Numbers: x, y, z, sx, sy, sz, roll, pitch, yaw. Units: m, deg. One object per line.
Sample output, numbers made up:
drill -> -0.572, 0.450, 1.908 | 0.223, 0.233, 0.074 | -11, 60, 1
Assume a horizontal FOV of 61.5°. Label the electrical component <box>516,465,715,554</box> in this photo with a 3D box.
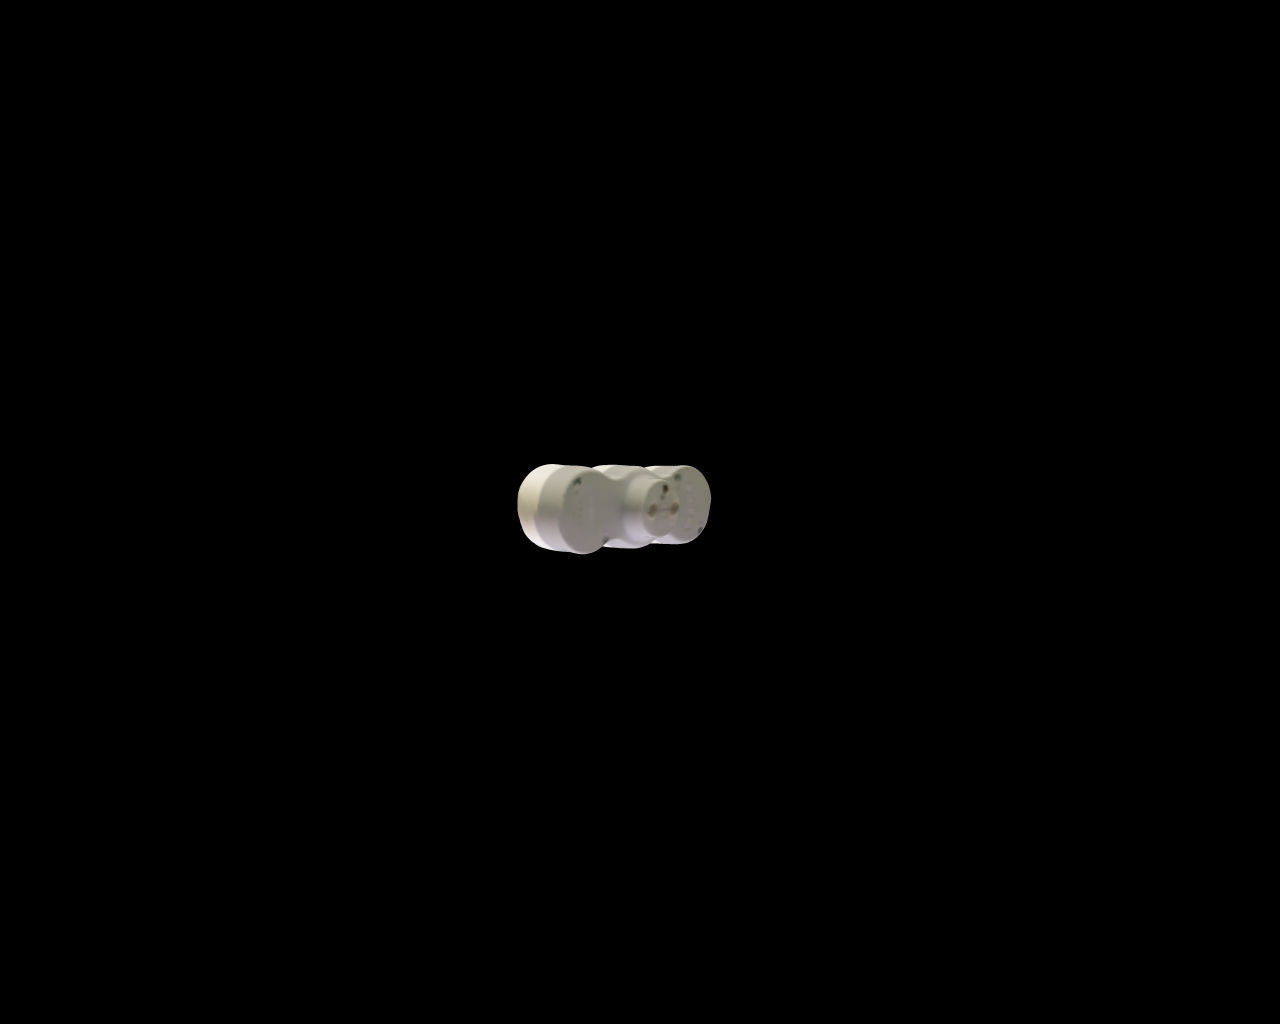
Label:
electrical component -> 0.001, -0.003, 0.650 | 0.074, 0.052, 0.138 | 2, 3, 43
